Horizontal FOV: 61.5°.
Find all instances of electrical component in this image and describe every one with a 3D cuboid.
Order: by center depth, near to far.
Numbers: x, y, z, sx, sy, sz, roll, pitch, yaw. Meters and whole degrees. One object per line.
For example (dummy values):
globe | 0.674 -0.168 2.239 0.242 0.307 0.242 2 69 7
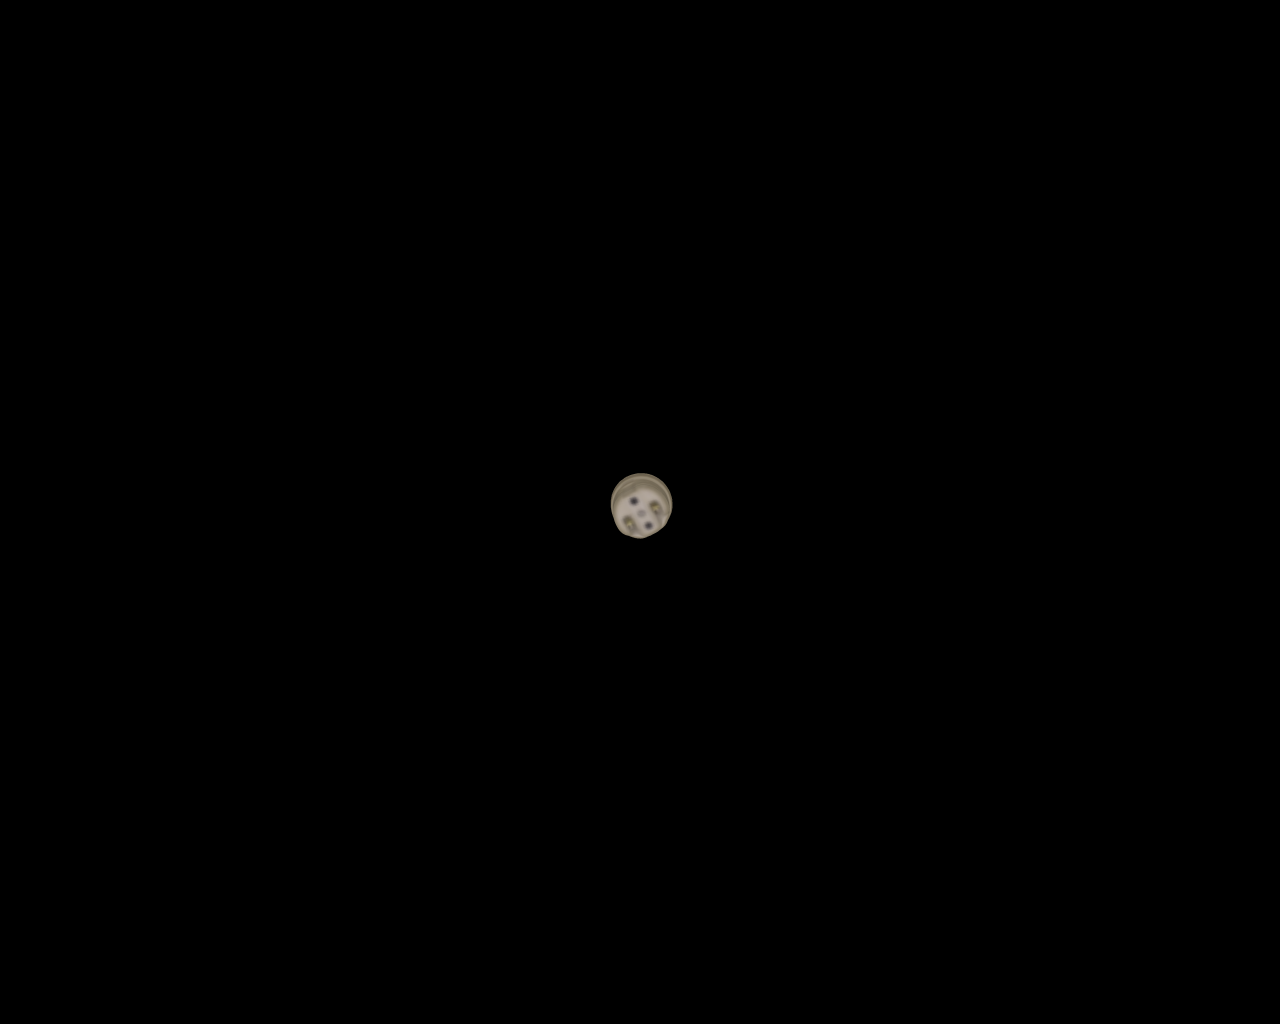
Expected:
electrical component | 0.001 -0.003 0.650 0.040 0.040 0.046 0 8 0
